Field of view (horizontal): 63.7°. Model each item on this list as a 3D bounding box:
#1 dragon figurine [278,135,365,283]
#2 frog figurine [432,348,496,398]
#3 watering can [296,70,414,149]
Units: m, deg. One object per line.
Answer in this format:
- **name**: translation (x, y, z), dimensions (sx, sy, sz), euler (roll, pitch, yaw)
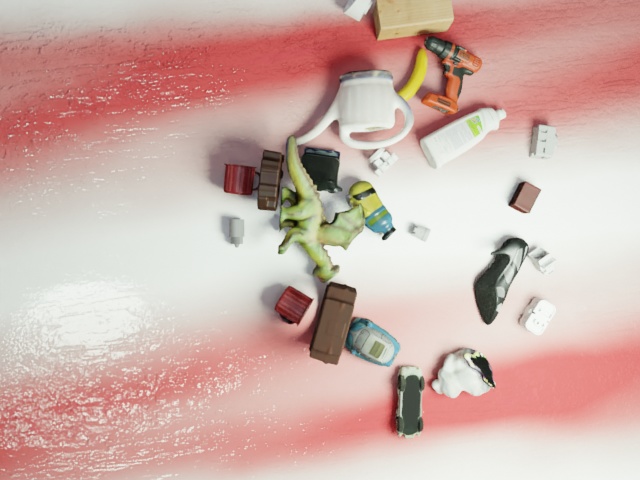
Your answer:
- **dragon figurine**: translation (0.004, -0.072, 1.421), dimensions (0.243, 0.123, 0.405), euler (6, 104, 0)
- **frog figurine**: translation (0.398, 0.383, 1.444), dimensions (0.137, 0.125, 0.156), euler (39, 126, -8)
- **watering can**: translation (0.088, -0.368, 1.457), dimensions (0.347, 0.104, 0.225), euler (-1, 88, 10)
